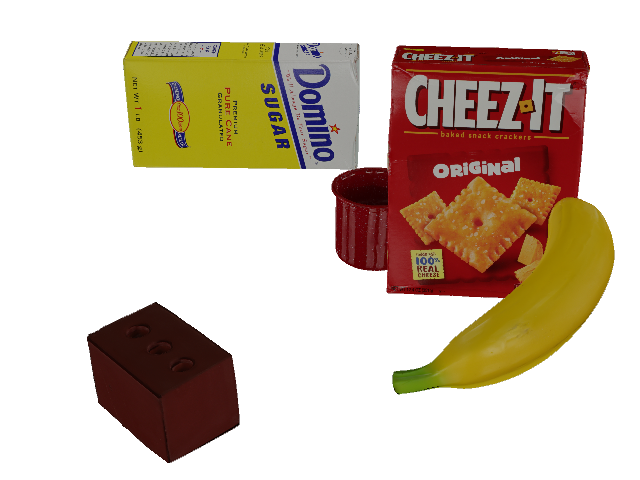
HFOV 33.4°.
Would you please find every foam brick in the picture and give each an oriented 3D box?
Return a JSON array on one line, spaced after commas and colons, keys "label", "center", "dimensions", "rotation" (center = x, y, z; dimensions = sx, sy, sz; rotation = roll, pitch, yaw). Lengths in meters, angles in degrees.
[{"label": "foam brick", "center": [-0.092, 0.082, 0.626], "dimensions": [0.052, 0.051, 0.078], "rotation": [-26, 39, -36]}]

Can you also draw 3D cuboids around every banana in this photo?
[{"label": "banana", "center": [0.116, 0.023, 0.566], "dimensions": [0.070, 0.037, 0.197], "rotation": [13, 35, 36]}]

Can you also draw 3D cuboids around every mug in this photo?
[{"label": "mug", "center": [0.068, -0.023, 1.132], "dimensions": [0.117, 0.081, 0.093], "rotation": [-10, 32, -19]}]

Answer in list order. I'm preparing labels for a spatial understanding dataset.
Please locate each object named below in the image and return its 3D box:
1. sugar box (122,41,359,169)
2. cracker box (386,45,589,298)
[{"label": "sugar box", "center": [-0.058, -0.103, 0.821], "dimensions": [0.176, 0.093, 0.048], "rotation": [1, 31, 3]}, {"label": "cracker box", "center": [0.142, -0.056, 0.932], "dimensions": [0.164, 0.214, 0.072], "rotation": [3, 23, 8]}]
